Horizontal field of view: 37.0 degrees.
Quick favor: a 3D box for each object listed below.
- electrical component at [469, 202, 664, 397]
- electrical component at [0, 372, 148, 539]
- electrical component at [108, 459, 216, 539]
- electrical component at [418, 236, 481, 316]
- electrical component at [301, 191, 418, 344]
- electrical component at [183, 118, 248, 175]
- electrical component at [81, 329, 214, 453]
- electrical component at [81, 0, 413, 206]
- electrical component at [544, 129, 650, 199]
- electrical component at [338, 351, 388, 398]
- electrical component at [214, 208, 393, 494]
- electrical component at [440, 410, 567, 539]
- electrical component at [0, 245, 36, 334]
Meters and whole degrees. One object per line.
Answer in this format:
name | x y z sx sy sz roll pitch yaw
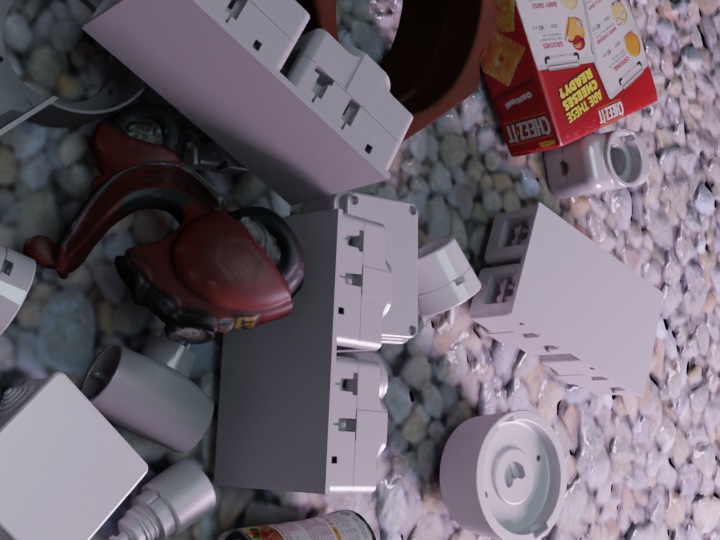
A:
electrical component | 0.188 0.032 0.977 0.186 0.060 0.105 31 65 -32
electrical component | -0.195 0.123 0.659 0.099 0.048 0.099 53 55 -21
electrical component | -0.132 0.159 0.712 0.078 0.040 0.040 -34 105 -37
electrical component | 0.065 0.004 0.885 0.055 0.055 0.047 -35 102 -37
electrical component | 0.000 0.000 0.830 0.078 0.057 0.113 7 79 -38
electrical component | -0.093 -0.093 0.768 0.066 0.055 0.048 4 81 -39
electrical component | -0.134 0.070 0.719 0.077 0.044 0.079 36 63 -30
electrical component | -0.067 -0.128 0.687 0.186 0.105 0.060 40 61 -28
electrical component | 0.232 -0.102 1.032 0.095 0.059 0.053 -11 91 -40
electrical component | -0.013 0.084 0.816 0.055 0.045 0.045 -2 85 -40
electrical component | -0.039 0.059 0.753 0.060 0.105 0.186 13 76 -48
electrical component | 0.114 0.171 0.897 0.108 0.060 0.108 6 80 -38
electrical component | -0.230 0.007 0.645 0.047 0.055 0.055 31 65 -28
